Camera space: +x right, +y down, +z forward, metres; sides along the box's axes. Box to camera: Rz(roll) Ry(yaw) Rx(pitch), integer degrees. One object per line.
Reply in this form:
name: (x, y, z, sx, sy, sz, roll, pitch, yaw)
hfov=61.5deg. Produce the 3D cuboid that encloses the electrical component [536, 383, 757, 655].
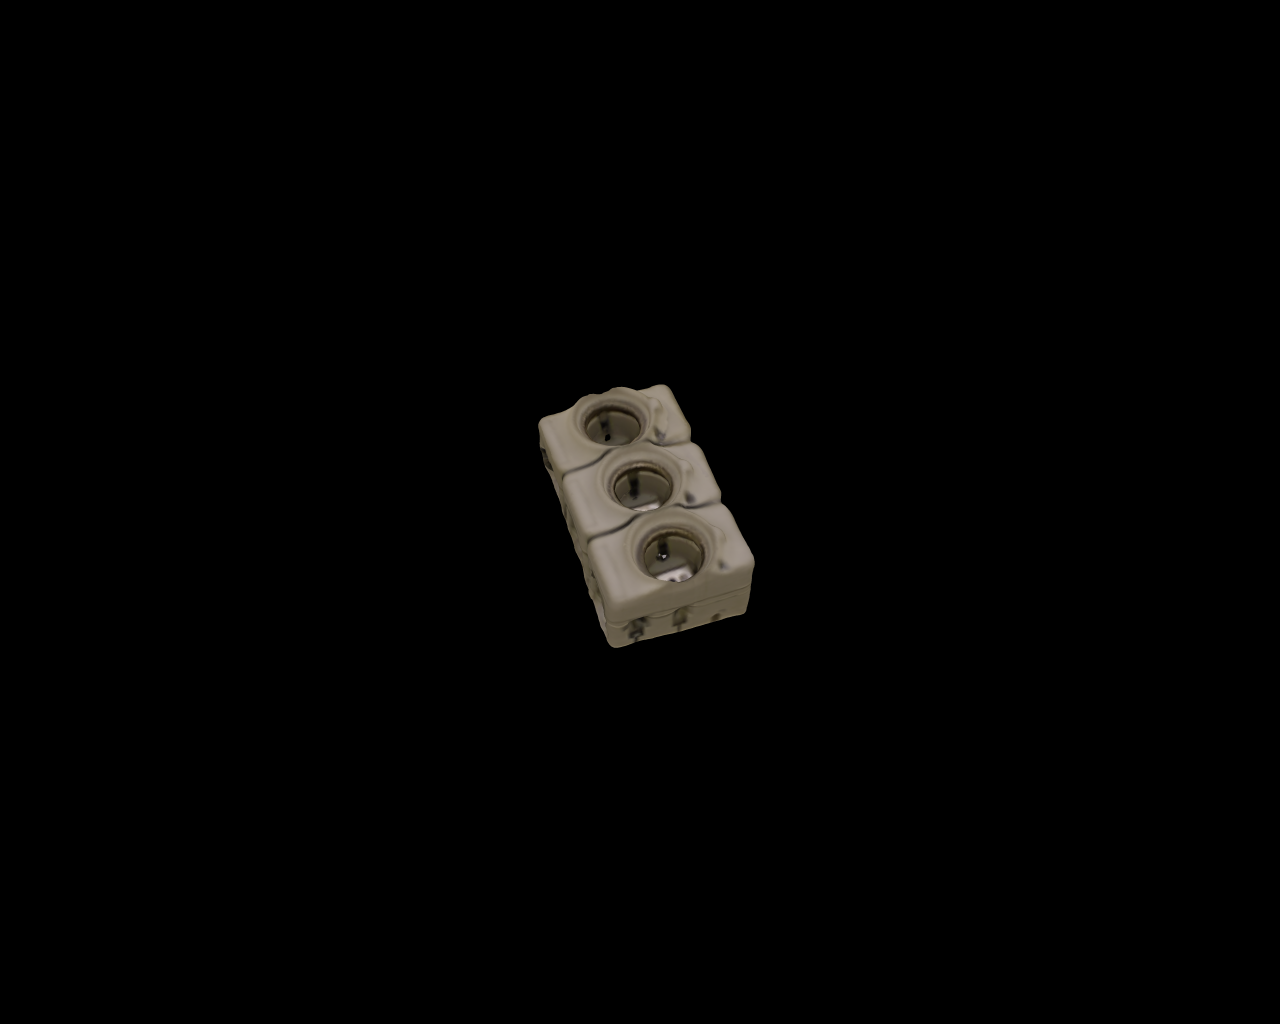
electrical component: (0.001, -0.003, 0.650, 0.089, 0.150, 0.061, -15, -36, -11)
